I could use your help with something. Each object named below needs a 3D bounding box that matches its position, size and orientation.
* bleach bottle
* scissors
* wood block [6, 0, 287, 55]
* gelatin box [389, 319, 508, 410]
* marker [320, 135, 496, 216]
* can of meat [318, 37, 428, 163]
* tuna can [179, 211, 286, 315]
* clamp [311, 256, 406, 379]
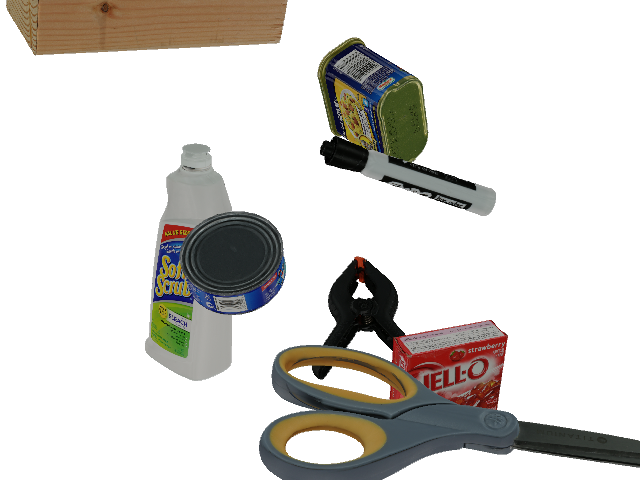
[{"bbox_3d":[-0.138,0.018,1.127,0.103,0.251,0.067,25,32,38],"label":"bleach bottle"},{"bbox_3d":[0.061,0.091,0.459,0.202,0.016,0.096,16,34,23],"label":"scissors"},{"bbox_3d":[-0.135,-0.211,0.850,0.205,0.091,0.090,-8,40,-28],"label":"wood block"},{"bbox_3d":[0.099,0.106,0.835,0.089,0.073,0.030,-9,29,-21],"label":"gelatin box"},{"bbox_3d":[0.056,-0.041,0.679,0.121,0.020,0.020,17,-6,-19],"label":"marker"},{"bbox_3d":[0.051,-0.124,0.983,0.057,0.102,0.084,-37,51,-18],"label":"can of meat"},{"bbox_3d":[-0.072,0.019,0.885,0.086,0.086,0.034,0,-38,6],"label":"tuna can"},{"bbox_3d":[0.059,0.088,1.188,0.120,0.171,0.039,7,-43,3],"label":"clamp"}]
